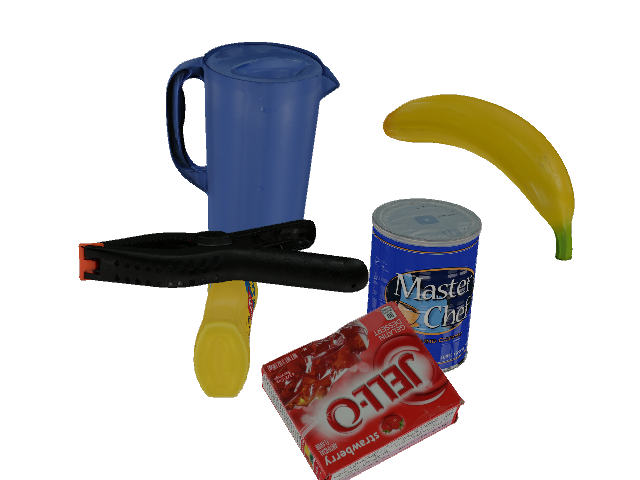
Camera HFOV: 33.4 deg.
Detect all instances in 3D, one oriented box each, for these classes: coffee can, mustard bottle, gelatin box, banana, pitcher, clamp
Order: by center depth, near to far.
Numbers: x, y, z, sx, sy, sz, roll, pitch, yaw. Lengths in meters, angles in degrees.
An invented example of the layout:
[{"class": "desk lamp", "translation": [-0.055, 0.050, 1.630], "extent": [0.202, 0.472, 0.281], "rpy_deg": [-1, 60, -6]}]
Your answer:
[{"class": "gelatin box", "translation": [0.023, 0.084, 0.589], "extent": [0.089, 0.073, 0.030], "rpy_deg": [-25, -29, -17]}, {"class": "banana", "translation": [0.115, -0.064, 0.760], "extent": [0.037, 0.070, 0.198], "rpy_deg": [7, 27, -44]}, {"class": "clamp", "translation": [-0.074, 0.014, 0.810], "extent": [0.209, 0.036, 0.165], "rpy_deg": [-3, 12, -21]}, {"class": "coffee can", "translation": [0.097, 0.043, 1.026], "extent": [0.103, 0.140, 0.103], "rpy_deg": [2, 24, -1]}, {"class": "mustard bottle", "translation": [-0.101, 0.081, 1.171], "extent": [0.058, 0.096, 0.191], "rpy_deg": [0, 27, 0]}, {"class": "pitcher", "translation": [-0.080, -0.095, 1.206], "extent": [0.144, 0.243, 0.149], "rpy_deg": [-21, 38, -40]}]
